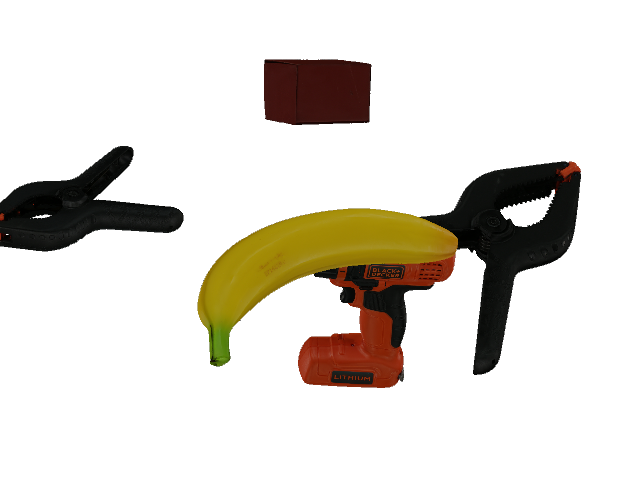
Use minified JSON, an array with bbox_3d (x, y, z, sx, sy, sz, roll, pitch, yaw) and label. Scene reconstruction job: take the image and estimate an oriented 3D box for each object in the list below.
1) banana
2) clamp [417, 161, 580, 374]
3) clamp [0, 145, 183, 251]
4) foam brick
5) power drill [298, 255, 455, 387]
[{"bbox_3d":[-0.004,0.015,0.661,0.197,0.070,0.037,-24,-16,-31],"label":"banana"},{"bbox_3d":[0.134,0.006,0.821,0.209,0.036,0.165,-28,56,-22],"label":"clamp"},{"bbox_3d":[-0.222,-0.037,0.971,0.171,0.039,0.120,-9,38,-24],"label":"clamp"},{"bbox_3d":[-0.002,-0.126,0.905,0.078,0.051,0.053,-6,15,-33],"label":"foam brick"},{"bbox_3d":[0.025,0.062,1.026,0.184,0.188,0.057,4,43,-5],"label":"power drill"}]
